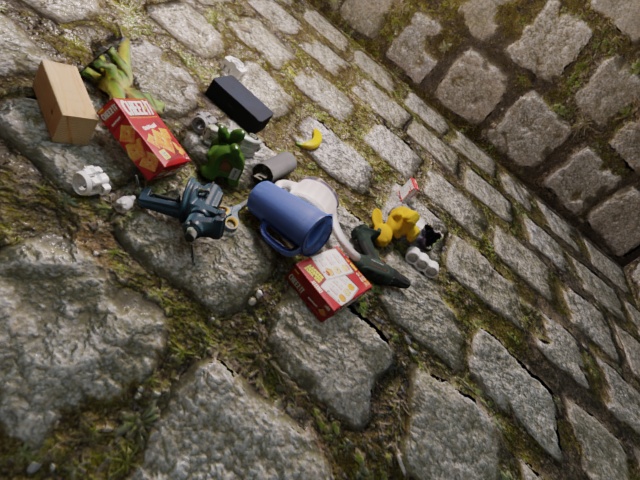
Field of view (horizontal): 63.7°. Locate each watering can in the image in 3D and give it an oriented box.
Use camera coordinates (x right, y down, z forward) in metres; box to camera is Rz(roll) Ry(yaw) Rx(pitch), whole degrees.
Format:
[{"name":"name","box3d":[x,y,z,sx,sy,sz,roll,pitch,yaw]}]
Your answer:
[{"name":"watering can","box3d":[0.005,-0.082,1.633,0.347,0.102,0.229,39,32,-4]}]

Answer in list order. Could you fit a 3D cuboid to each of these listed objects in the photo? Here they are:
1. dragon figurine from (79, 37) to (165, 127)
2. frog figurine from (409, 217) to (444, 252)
[{"name":"dragon figurine","box3d":[-0.565,-0.458,1.533,0.240,0.121,0.420,46,30,-25]},{"name":"frog figurine","box3d":[0.375,-0.025,1.972,0.137,0.122,0.161,8,9,-31]}]
